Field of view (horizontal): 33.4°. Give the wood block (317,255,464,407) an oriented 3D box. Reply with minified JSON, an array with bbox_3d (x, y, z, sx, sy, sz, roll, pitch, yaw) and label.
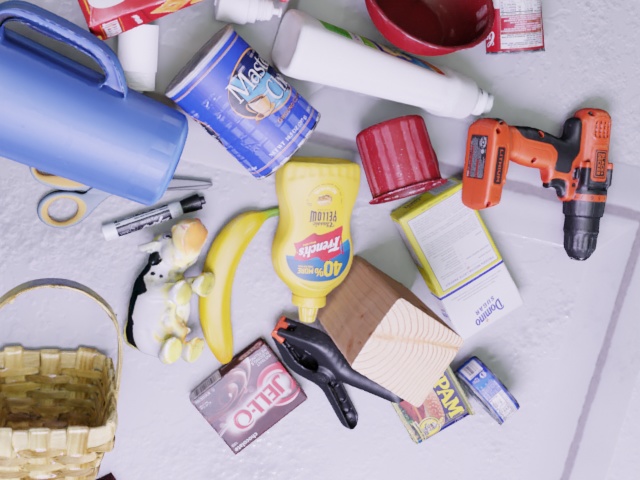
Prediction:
[{"bbox_3d":[0.072,0.095,1.194,0.090,0.206,0.090,33,93,-15],"label":"wood block"}]

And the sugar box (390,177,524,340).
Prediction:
[{"bbox_3d":[0.165,0.023,1.281,0.093,0.048,0.176,-30,109,-6],"label":"sugar box"}]

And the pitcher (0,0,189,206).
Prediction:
[{"bbox_3d":[-0.262,-0.135,1.114,0.242,0.149,0.145,22,78,-16],"label":"pitcher"}]

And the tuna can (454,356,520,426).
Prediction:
[{"bbox_3d":[0.204,0.183,1.301,0.034,0.086,0.086,-41,106,-3],"label":"tuna can"}]

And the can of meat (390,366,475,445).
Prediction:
[{"bbox_3d":[0.128,0.188,1.304,0.084,0.057,0.102,-30,105,-1],"label":"can of meat"}]

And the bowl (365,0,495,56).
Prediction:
[{"bbox_3d":[0.110,-0.258,1.180,0.162,0.055,0.162,12,57,-18],"label":"bowl"}]

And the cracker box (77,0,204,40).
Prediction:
[{"bbox_3d":[-0.167,-0.324,1.107,0.213,0.072,0.164,-22,88,-6],"label":"cracker box"}]

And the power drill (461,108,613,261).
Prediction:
[{"bbox_3d":[0.258,-0.068,1.254,0.187,0.057,0.184,2,94,-27],"label":"power drill"}]

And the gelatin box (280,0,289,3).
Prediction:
[{"bbox_3d":[-0.035,-0.319,1.175,0.073,0.030,0.089,43,91,-16],"label":"gelatin box"}]

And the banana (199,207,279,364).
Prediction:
[{"bbox_3d":[-0.105,0.047,1.237,0.069,0.037,0.198,18,98,-14],"label":"banana"}]

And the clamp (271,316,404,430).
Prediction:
[{"bbox_3d":[0.009,0.160,1.270,0.171,0.039,0.120,37,133,0],"label":"clamp"}]

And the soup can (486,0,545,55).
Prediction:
[{"bbox_3d":[0.222,-0.265,1.217,0.068,0.068,0.102,-6,102,-10],"label":"soup can"}]

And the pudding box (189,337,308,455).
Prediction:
[{"bbox_3d":[-0.085,0.185,1.270,0.113,0.039,0.090,-37,107,-1],"label":"pudding box"}]

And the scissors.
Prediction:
[{"bbox_3d":[-0.230,-0.045,1.204,0.201,0.016,0.096,15,99,-14],"label":"scissors"}]

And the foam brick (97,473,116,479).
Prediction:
[{"bbox_3d":[-0.267,0.321,1.257,0.078,0.053,0.051,-25,105,-5],"label":"foam brick"}]

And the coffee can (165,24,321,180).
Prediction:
[{"bbox_3d":[-0.084,-0.149,1.165,0.140,0.103,0.103,43,91,-16],"label":"coffee can"}]

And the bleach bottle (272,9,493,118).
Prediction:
[{"bbox_3d":[0.077,-0.188,1.201,0.250,0.103,0.068,14,108,-20],"label":"bleach bottle"}]

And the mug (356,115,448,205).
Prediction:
[{"bbox_3d":[0.097,-0.094,1.221,0.117,0.093,0.081,-11,83,-47],"label":"mug"}]

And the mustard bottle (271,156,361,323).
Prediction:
[{"bbox_3d":[-0.008,0.002,1.235,0.096,0.058,0.192,-1,103,-23],"label":"mustard bottle"}]

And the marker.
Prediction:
[{"bbox_3d":[-0.188,-0.027,1.215,0.121,0.020,0.020,-19,105,-7],"label":"marker"}]
